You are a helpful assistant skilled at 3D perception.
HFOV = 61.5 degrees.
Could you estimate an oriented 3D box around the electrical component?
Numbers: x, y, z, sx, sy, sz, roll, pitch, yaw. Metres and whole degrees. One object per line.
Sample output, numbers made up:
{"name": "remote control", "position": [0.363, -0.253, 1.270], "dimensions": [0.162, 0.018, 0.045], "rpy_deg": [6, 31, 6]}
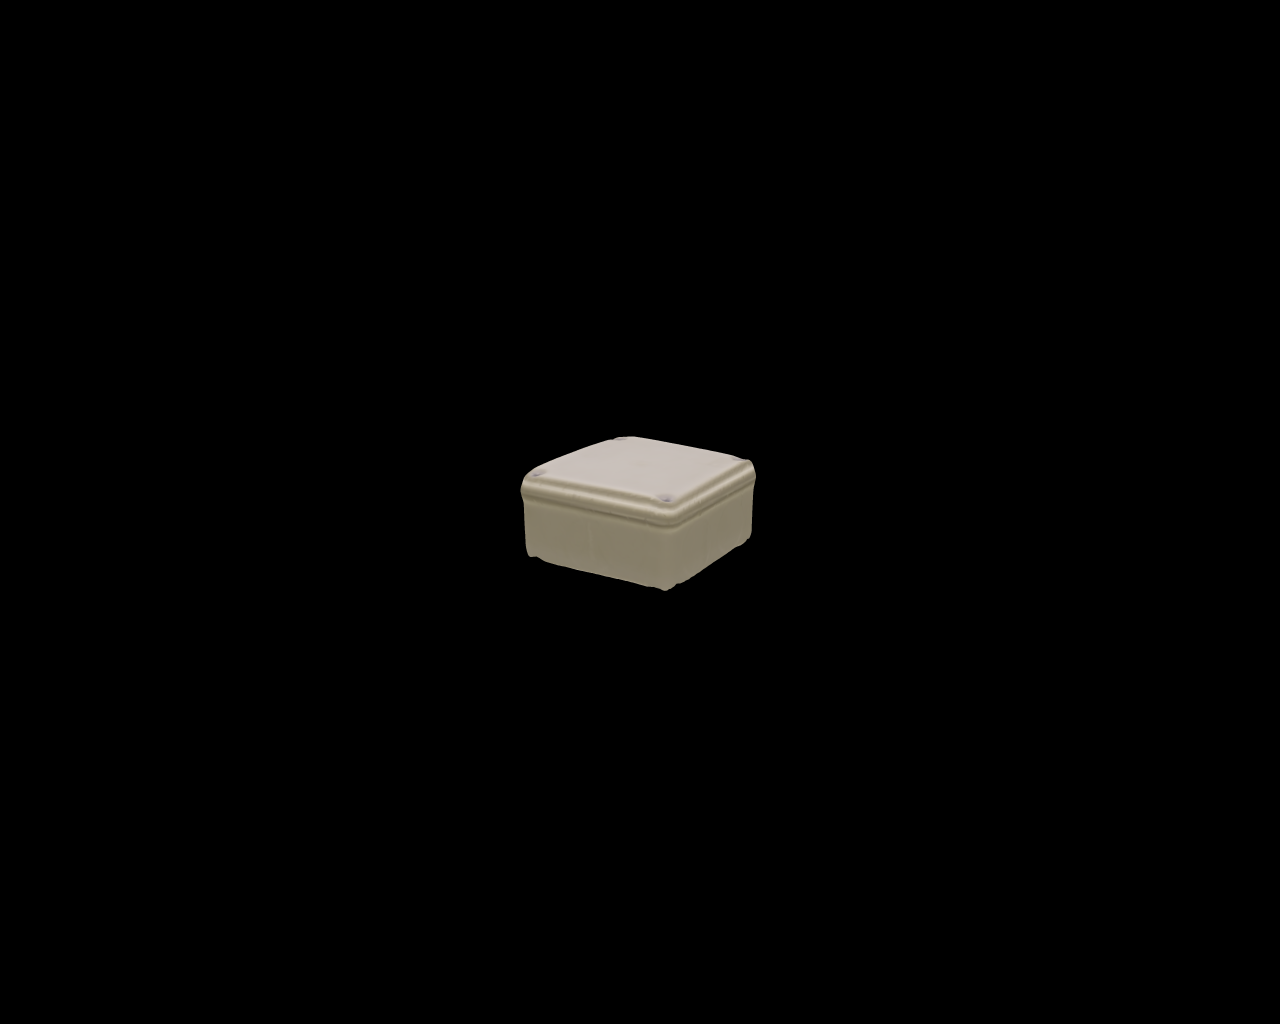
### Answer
{"name": "electrical component", "position": [0.001, -0.003, 0.650], "dimensions": [0.109, 0.056, 0.109], "rpy_deg": [12, 23, 31]}
